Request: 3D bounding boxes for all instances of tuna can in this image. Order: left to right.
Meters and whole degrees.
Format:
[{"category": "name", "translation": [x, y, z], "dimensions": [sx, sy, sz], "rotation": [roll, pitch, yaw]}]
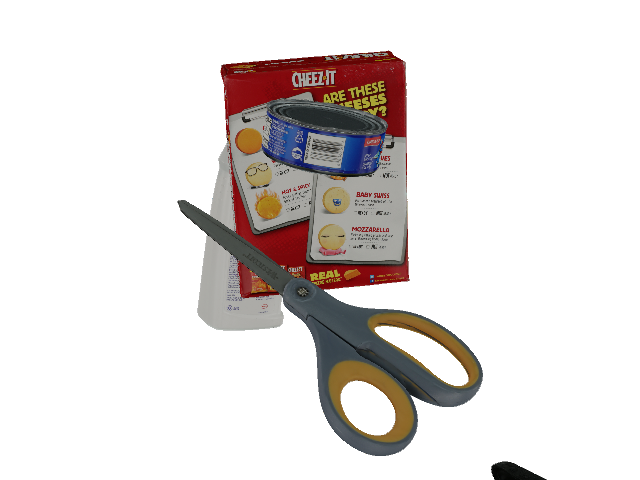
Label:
[{"category": "tuna can", "translation": [0.002, -0.072, 0.746], "dimensions": [0.086, 0.034, 0.086], "rotation": [9, 18, -3]}]

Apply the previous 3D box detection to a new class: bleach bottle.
[{"category": "bleach bottle", "translation": [-0.077, -0.024, 1.217], "dimensions": [0.102, 0.251, 0.068], "rotation": [-1, 20, -32]}]

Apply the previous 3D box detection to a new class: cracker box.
[{"category": "cracker box", "translation": [-0.004, -0.062, 0.998], "dimensions": [0.164, 0.214, 0.072], "rotation": [-6, 20, -7]}]

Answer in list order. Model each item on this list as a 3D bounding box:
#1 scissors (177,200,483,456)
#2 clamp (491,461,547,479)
[{"category": "scissors", "translation": [-0.012, 0.047, 0.575], "dimensions": [0.202, 0.096, 0.016], "rotation": [24, -39, 12]}, {"category": "clamp", "translation": [0.218, 0.241, 0.832], "dimensions": [0.210, 0.036, 0.164], "rotation": [0, 33, 26]}]
